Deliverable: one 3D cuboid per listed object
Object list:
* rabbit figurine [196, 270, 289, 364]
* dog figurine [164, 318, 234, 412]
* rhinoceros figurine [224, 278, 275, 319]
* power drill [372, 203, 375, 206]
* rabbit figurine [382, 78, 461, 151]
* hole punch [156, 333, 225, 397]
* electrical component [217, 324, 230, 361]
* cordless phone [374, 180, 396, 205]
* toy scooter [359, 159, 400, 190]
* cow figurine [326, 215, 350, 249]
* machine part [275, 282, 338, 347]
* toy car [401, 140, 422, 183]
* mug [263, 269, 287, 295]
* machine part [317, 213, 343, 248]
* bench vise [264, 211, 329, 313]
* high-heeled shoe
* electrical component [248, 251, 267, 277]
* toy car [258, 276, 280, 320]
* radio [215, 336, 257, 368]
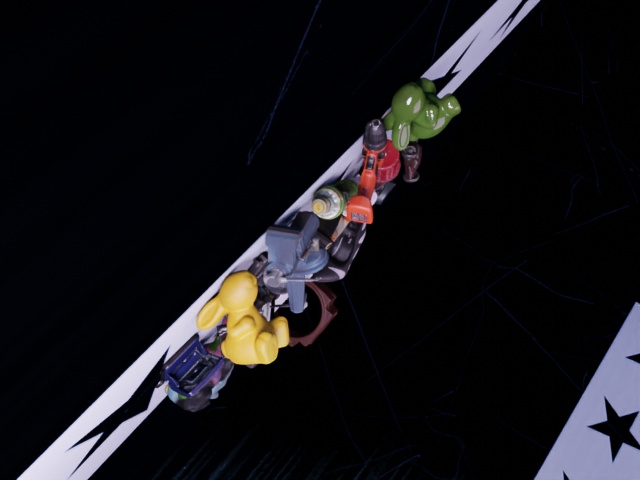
[{"bbox_3d":[-0.147,0.139,1.027,0.163,0.173,0.122,-2,-162,27],"label":"rabbit figurine"},{"bbox_3d":[-0.250,0.280,1.277,0.219,0.108,0.191,-55,170,11],"label":"dog figurine"},{"bbox_3d":[-0.162,0.142,1.197,0.112,0.073,0.190,-51,173,4],"label":"rhinoceros figurine"},{"bbox_3d":[0.137,-0.103,1.762,0.232,0.086,0.207,-44,175,-33],"label":"power drill"},{"bbox_3d":[0.193,-0.278,1.141,0.159,0.121,0.170,-45,157,20],"label":"rabbit figurine"},{"bbox_3d":[-0.276,0.278,1.162,0.142,0.092,0.115,-50,178,-29],"label":"hole punch"},{"bbox_3d":[-0.186,0.222,1.169,0.048,0.075,0.119,-12,167,-2],"label":"electrical component"},{"bbox_3d":[0.116,-0.131,1.561,0.184,0.089,0.146,-31,164,-35],"label":"cordless phone"},{"bbox_3d":[0.154,-0.189,1.427,0.184,0.075,0.135,-42,170,-21],"label":"toy scooter"},{"bbox_3d":[-0.003,-0.004,1.384,0.195,0.085,0.127,-51,180,-45],"label":"cow figurine"},{"bbox_3d":[-0.065,0.200,1.605,0.201,0.201,0.087,-51,169,13],"label":"machine part"},{"bbox_3d":[0.215,-0.221,1.279,0.202,0.053,0.089,-89,172,-45],"label":"toy car"},{"bbox_3d":[-0.091,0.066,1.279,0.107,0.081,0.109,-92,-177,-84],"label":"mug"},{"bbox_3d":[0.011,-0.040,1.299,0.139,0.084,0.039,-56,-165,-12],"label":"machine part"},{"bbox_3d":[-0.049,0.062,1.085,0.224,0.129,0.240,-81,171,-55],"label":"bench vise"},{"bbox_3d":[0.059,0.016,1.441,0.249,0.086,0.145,-43,156,-59],"label":"high-heeled shoe"},{"bbox_3d":[-0.130,0.055,1.140,0.063,0.021,0.094,-50,174,12],"label":"electrical component"},{"bbox_3d":[-0.136,0.187,1.333,0.073,0.056,0.201,36,59,-82],"label":"toy car"},{"bbox_3d":[-0.183,0.262,1.478,0.073,0.131,0.229,-53,173,11],"label":"radio"}]
